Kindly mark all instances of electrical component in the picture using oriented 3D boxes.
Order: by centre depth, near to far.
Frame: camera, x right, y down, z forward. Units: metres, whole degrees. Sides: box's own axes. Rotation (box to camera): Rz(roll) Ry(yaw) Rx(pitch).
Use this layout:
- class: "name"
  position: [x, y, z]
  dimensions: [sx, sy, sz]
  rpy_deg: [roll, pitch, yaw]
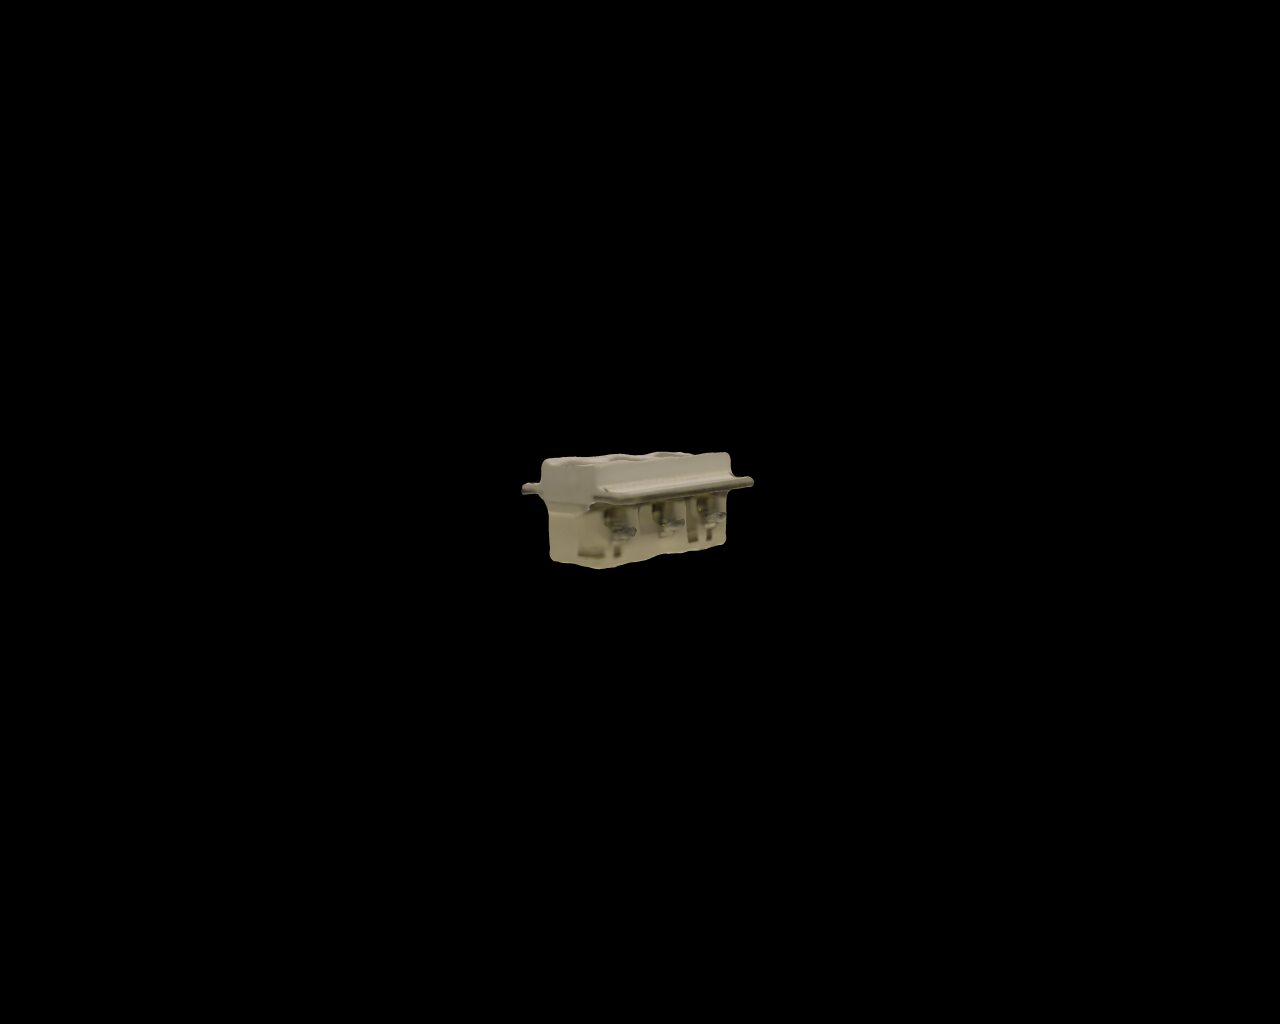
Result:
- class: "electrical component"
  position: [0.001, -0.003, 0.650]
  dimensions: [0.079, 0.063, 0.121]
  rpy_deg: [6, 9, 43]
